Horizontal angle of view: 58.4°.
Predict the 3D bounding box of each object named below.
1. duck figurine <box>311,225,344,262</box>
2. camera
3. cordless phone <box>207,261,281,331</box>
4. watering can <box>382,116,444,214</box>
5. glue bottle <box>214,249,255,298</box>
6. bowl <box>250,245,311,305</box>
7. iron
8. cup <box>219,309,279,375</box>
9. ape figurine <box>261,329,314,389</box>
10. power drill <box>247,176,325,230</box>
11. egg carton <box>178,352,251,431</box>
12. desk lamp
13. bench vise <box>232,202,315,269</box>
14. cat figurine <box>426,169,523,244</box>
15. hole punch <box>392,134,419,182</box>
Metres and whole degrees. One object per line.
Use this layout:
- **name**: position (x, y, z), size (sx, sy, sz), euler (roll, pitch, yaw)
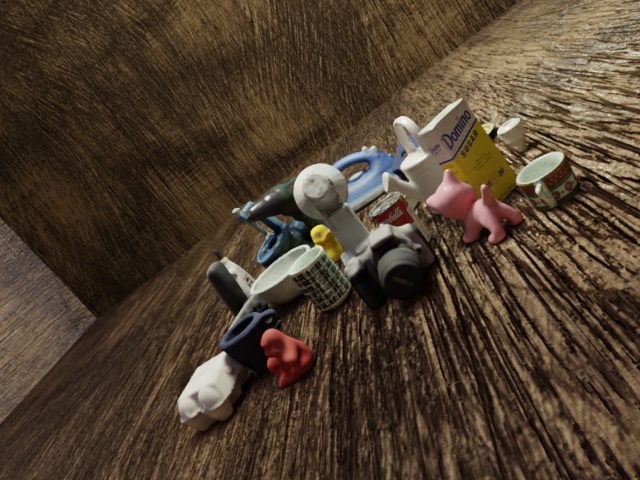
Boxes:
- **duck figurine**: position (0.012, 0.005, 1.312), size (0.078, 0.086, 0.104), euler (-45, 15, -24)
- **camera**: position (0.106, 0.042, 0.906), size (0.143, 0.101, 0.137), euler (-35, 14, 13)
- **cordless phone**: position (-0.179, 0.143, 1.141), size (0.094, 0.185, 0.148), euler (-31, 15, 28)
- **watering can**: position (0.198, -0.148, 1.091), size (0.173, 0.194, 0.100), euler (-45, 15, -24)
- **glue bottle**: position (-0.201, 0.091, 1.398), size (0.037, 0.173, 0.078), euler (-35, 14, 14)
- **bowl**: position (-0.069, 0.090, 1.267), size (0.167, 0.075, 0.167), euler (-36, 14, 11)
- **iron**: position (0.106, -0.175, 1.540), size (0.258, 0.141, 0.118), euler (-34, 14, 19)
- **cup**: position (-0.105, 0.182, 1.011), size (0.117, 0.095, 0.091), euler (-36, 14, 10)
- **ape figurine**: position (-0.059, 0.180, 0.905), size (0.076, 0.092, 0.077), euler (-42, 14, -16)
- **power drill**: position (-0.044, -0.055, 1.390), size (0.230, 0.208, 0.075), euler (-47, 16, -33)
- **egg carton**: position (-0.184, 0.262, 1.011), size (0.107, 0.069, 0.150), euler (-33, 14, 22)
- **desk lamp**: position (0.034, -0.058, 1.185), size (0.118, 0.214, 0.203), euler (-38, 14, 3)
- **bench vise**: position (-0.112, -0.024, 1.443), size (0.121, 0.220, 0.208), euler (-27, 18, 40)
- **cat figurine**: position (0.227, -0.057, 0.880), size (0.067, 0.118, 0.127), euler (-43, 14, -18)
- **hole punch**: position (0.231, -0.206, 1.421), size (0.101, 0.091, 0.108), euler (-47, 16, -32)
